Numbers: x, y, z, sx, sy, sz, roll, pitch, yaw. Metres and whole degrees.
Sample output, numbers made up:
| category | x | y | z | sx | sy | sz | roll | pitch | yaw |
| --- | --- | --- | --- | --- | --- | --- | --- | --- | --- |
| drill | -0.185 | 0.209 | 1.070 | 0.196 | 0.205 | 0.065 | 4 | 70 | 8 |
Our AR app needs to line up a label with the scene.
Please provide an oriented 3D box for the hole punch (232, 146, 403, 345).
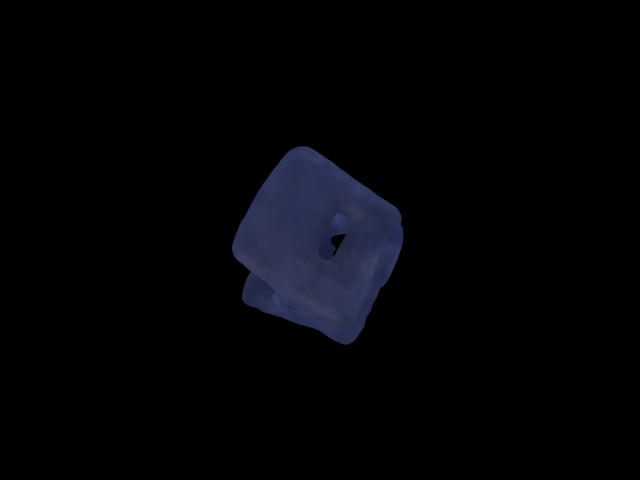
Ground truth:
| category | x | y | z | sx | sy | sz | roll | pitch | yaw |
| --- | --- | --- | --- | --- | --- | --- | --- | --- | --- |
| hole punch | 0.004 | 0.001 | 0.400 | 0.101 | 0.091 | 0.109 | 20 | 59 | 13 |
